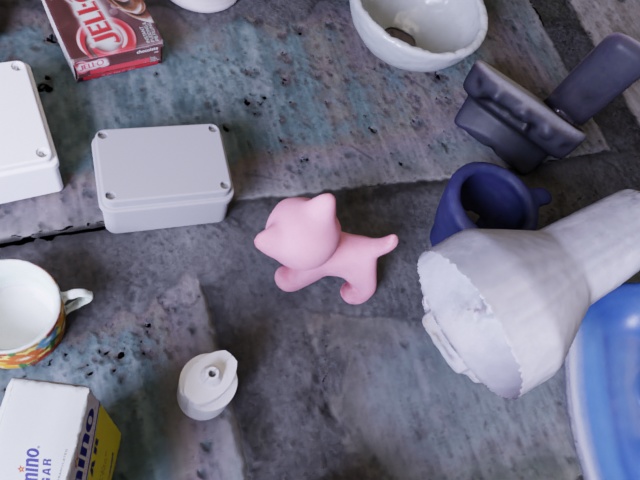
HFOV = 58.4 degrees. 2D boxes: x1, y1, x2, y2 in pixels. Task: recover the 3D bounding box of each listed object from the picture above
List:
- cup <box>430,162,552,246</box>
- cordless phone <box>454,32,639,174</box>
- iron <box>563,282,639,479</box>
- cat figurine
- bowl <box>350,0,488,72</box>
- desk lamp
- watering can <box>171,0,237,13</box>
[{"bbox_3d":[0.160,-0.019,0.564,0.118,0.095,0.091,-13,70,-21],"label":"cup"},{"bbox_3d":[0.241,-0.170,0.607,0.147,0.185,0.094,32,61,0],"label":"cordless phone"},{"bbox_3d":[0.309,0.145,0.506,0.119,0.141,0.258,14,63,-10],"label":"iron"},{"bbox_3d":[0.005,0.002,0.495,0.128,0.117,0.067,8,64,-13],"label":"cat figurine"},{"bbox_3d":[0.105,-0.255,0.668,0.168,0.074,0.167,7,64,-14],"label":"bowl"},{"bbox_3d":[0.162,0.043,0.468,0.204,0.213,0.118,-24,75,-25],"label":"desk lamp"},{"bbox_3d":[-0.107,-0.338,0.575,0.173,0.194,0.101,-12,70,-21],"label":"watering can"}]
